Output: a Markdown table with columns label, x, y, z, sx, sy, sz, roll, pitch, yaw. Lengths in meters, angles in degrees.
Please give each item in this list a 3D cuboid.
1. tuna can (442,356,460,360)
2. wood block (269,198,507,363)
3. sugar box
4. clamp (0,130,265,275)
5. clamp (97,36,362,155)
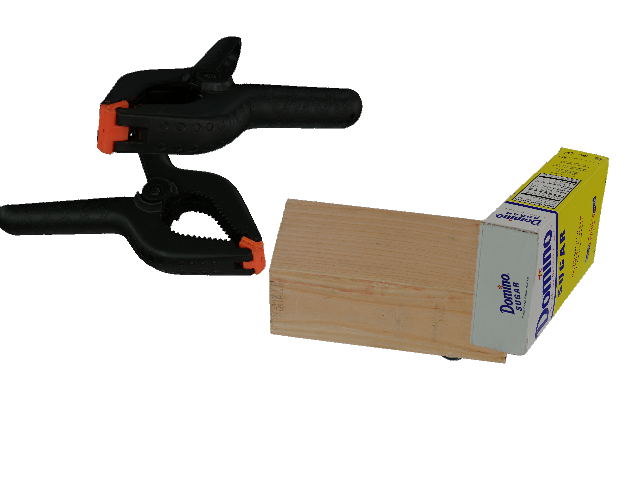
| label | x | y | z | sx | sy | sz | roll | pitch | yaw |
| --- | --- | --- | --- | --- | --- | --- | --- | --- | --- |
| tuna can | 0.149 | 0.100 | 1.265 | 0.033 | 0.086 | 0.086 | -35 | 15 | -23 |
| wood block | 0.064 | 0.035 | 0.931 | 0.206 | 0.090 | 0.090 | 7 | 45 | 5 |
| sugar box | 0.160 | 0.003 | 0.763 | 0.048 | 0.093 | 0.176 | 12 | 27 | 23 |
| clamp | -0.127 | -0.037 | 0.843 | 0.210 | 0.164 | 0.036 | 20 | -33 | 18 |
| clamp | -0.071 | -0.090 | 0.651 | 0.171 | 0.039 | 0.120 | -14 | 31 | -40 |
